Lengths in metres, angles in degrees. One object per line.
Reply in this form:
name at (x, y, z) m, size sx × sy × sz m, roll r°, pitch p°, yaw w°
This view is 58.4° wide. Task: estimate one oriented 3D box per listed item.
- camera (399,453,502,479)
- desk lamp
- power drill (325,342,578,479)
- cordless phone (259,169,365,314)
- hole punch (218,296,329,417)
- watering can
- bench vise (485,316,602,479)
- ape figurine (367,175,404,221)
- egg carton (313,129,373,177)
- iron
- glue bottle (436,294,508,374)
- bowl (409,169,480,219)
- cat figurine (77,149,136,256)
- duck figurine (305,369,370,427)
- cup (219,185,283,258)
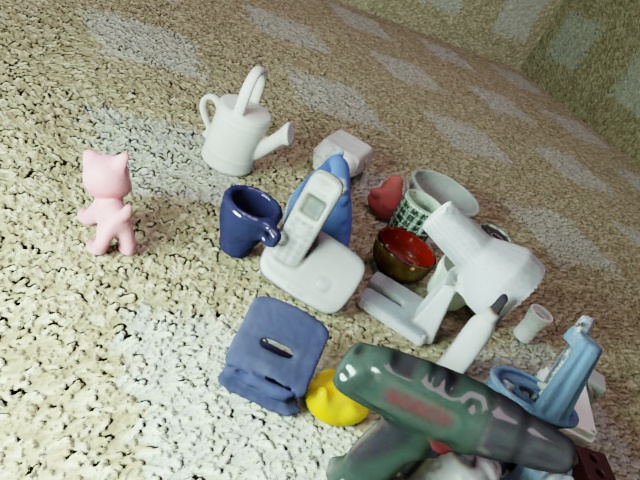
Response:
camera at (0.165, 0.240, 0.686) m, size 0.137 × 0.100 × 0.143 m, roll -7°, pitch 46°, yaw -43°
desk lamp at (0.194, 0.059, 0.862) m, size 0.203 × 0.213 × 0.118 m, roll 32°, pitch 32°, yaw 6°
power drill at (0.102, 0.209, 0.579) m, size 0.229 × 0.208 × 0.076 m, roll 31°, pitch 31°, yaw 5°
cordless phone at (0.008, 0.003, 0.826) m, size 0.147 × 0.185 × 0.094 m, roll 31°, pitch 31°, yaw 5°
hole punch at (-0.052, 0.136, 0.678) m, size 0.108 × 0.091 × 0.101 m, roll 26°, pitch 31°, yaw -4°
watering can at (-0.130, -0.218, 1.030) m, size 0.173 × 0.194 × 0.101 m, roll 17°, pitch 33°, yaw -17°
bench vise at (0.293, 0.213, 0.710) m, size 0.122 × 0.219 × 0.207 m, roll 11°, pitch 35°, yaw -25°
ape figurine at (0.140, -0.091, 1.153) m, size 0.078 × 0.092 × 0.076 m, roll 24°, pitch 32°, yaw -7°
egg carton at (0.050, -0.180, 1.233) m, size 0.107 × 0.069 × 0.150 m, roll 32°, pitch 32°, yaw 6°
iron at (0.015, -0.090, 1.007) m, size 0.119 × 0.141 × 0.258 m, roll 20°, pitch 32°, yaw -13°
glue bottle at (0.212, 0.138, 0.800) m, size 0.037 × 0.173 × 0.078 m, roll 34°, pitch 32°, yaw 10°
bowl at (0.257, -0.079, 1.242) m, size 0.168 × 0.074 × 0.167 m, roll 20°, pitch 32°, yaw -13°
cat figurine at (-0.277, -0.060, 0.761) m, size 0.067 × 0.117 × 0.127 m, roll -2°, pitch 43°, yaw -40°
duck figurine at (0.037, 0.173, 0.698) m, size 0.105 × 0.086 × 0.077 m, roll -4°, pitch 44°, yaw -41°
cup at (-0.104, -0.012, 0.847) m, size 0.092 × 0.095 × 0.117 m, roll -9°, pitch 47°, yaw -45°
